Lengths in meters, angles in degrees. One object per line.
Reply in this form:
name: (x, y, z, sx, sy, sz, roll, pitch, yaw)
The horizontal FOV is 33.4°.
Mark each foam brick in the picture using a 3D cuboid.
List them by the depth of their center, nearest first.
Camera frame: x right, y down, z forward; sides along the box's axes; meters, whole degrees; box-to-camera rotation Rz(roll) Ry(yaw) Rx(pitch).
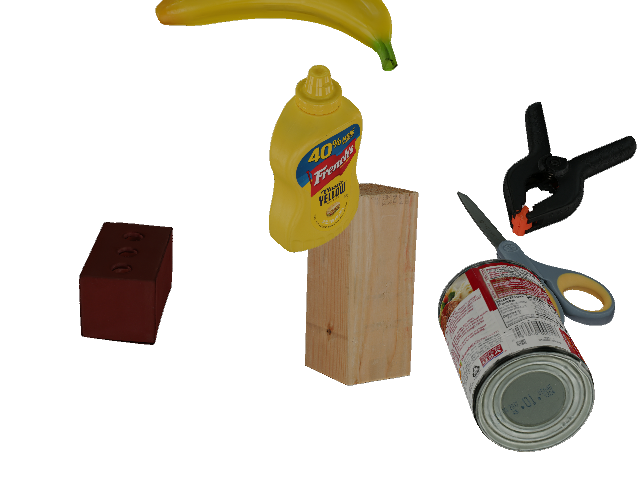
foam brick: (-0.135, 0.029, 0.751, 0.053, 0.051, 0.078, 5, 30, -1)

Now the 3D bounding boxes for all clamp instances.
clamp: (0.230, -0.076, 1.089, 0.120, 0.039, 0.171, 29, 55, 30)

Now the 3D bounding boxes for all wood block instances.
wood block: (0.044, 0.044, 1.184, 0.090, 0.206, 0.091, -5, 12, -33)

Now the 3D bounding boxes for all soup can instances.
soup can: (0.110, 0.063, 0.609, 0.068, 0.068, 0.102, 0, 26, -5)

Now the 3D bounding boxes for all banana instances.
banana: (-0.027, -0.178, 0.813, 0.198, 0.069, 0.037, 13, -40, 17)

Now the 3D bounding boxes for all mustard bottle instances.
mustard bottle: (-0.004, -0.081, 0.984, 0.096, 0.192, 0.058, -31, 55, -27)

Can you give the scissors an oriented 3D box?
scissors: (0.175, 0.015, 0.871, 0.096, 0.016, 0.202, 0, 36, -4)
